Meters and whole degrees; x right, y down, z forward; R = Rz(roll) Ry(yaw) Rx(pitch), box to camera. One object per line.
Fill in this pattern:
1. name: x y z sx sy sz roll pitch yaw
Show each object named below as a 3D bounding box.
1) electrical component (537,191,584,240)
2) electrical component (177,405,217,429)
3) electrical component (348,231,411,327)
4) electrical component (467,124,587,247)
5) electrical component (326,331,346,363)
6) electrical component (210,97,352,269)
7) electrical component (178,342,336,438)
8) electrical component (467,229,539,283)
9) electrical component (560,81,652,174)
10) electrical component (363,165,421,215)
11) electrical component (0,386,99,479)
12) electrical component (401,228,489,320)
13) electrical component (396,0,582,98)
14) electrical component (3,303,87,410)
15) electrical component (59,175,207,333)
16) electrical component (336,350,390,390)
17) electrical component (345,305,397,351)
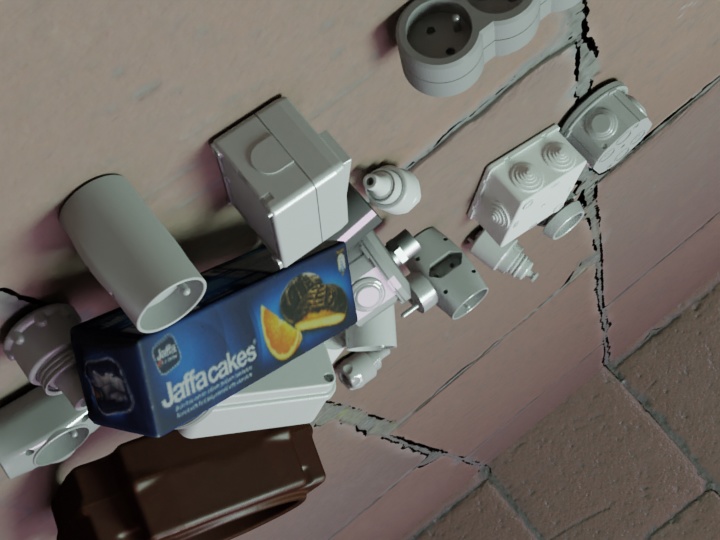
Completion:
1. electrical component: 0.194 -0.065 1.091 0.066 0.055 0.048 -50 159 28
2. electrical component: -0.132 0.064 0.722 0.080 0.080 0.051 -44 148 12
3. electrical component: 0.000 0.000 0.830 0.051 0.080 0.080 -35 162 3
4. electrical component: 0.156 -0.076 1.002 0.100 0.048 0.099 -32 161 -22
5. electrical component: -0.058 0.058 0.893 0.138 0.052 0.073 -17 151 -50
6. electrical component: -0.043 -0.051 0.652 0.061 0.061 0.096 -35 161 -13
7. electrical component: -0.082 0.073 0.794 0.113 0.078 0.057 -4 147 -25
8. electrical component: 0.148 -0.015 1.092 0.040 0.078 0.040 -50 172 -10
9. electrical component: 0.230 -0.133 1.008 0.080 0.051 0.080 -35 161 -14
10. electrical component: 0.020 -0.061 0.797 0.035 0.035 0.061 -45 159 16
11. electrical component: -0.210 0.107 0.727 0.077 0.044 0.079 -32 161 -22
12. electrical component: 0.063 0.013 0.985 0.079 0.077 0.043 -35 162 -14
13. electrical component: 0.085 -0.157 0.667 0.138 0.052 0.073 -38 162 -4
14. electrical component: -0.177 0.054 0.637 0.048 0.062 0.048 -35 161 -14
15. electrical component: -0.119 -0.004 0.590 0.043 0.077 0.079 -39 162 -5
16. electrical component: 0.006 0.100 1.149 0.061 0.035 0.035 -33 161 -28
17. electrical component: 0.008 0.027 0.919 0.043 0.081 0.043 -3 170 -1
